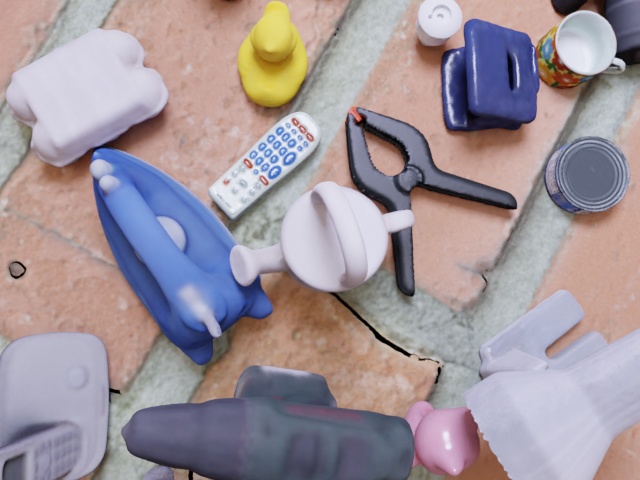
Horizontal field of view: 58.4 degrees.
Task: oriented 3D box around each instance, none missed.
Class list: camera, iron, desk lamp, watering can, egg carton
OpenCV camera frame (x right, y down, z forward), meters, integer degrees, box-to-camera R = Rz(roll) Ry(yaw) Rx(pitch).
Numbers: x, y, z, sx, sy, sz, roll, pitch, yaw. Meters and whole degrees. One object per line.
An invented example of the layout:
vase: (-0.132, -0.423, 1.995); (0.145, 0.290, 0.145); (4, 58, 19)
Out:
camera: (0.344, -0.275, 0.637); (0.143, 0.100, 0.137); (2, 85, -4)
iron: (-0.159, -0.003, 0.554); (0.119, 0.141, 0.258); (-38, 89, -6)
desk lamp: (0.223, 0.137, 0.537); (0.203, 0.213, 0.118); (-36, 88, -6)
watering can: (0.006, 0.004, 0.540); (0.173, 0.194, 0.101); (-38, 89, -6)
egg carton: (-0.241, -0.149, 0.596); (0.150, 0.069, 0.107); (-33, 88, -6)

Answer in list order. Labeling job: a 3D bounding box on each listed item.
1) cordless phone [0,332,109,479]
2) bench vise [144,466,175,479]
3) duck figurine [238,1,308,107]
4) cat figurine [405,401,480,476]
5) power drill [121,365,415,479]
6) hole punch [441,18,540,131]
cordless phone: (-0.259, 0.160, 0.511); (0.094, 0.185, 0.148); (-3, 85, -4)
bench vise: (-0.141, 0.318, 0.490); (0.121, 0.219, 0.207); (-27, 88, -6)
duck figurine: (-0.050, -0.200, 0.607); (0.077, 0.086, 0.105); (8, 85, -4)
cat figurine: (0.102, 0.207, 0.570); (0.128, 0.117, 0.067); (-20, 87, -6)
power drill: (-0.039, 0.167, 0.516); (0.229, 0.208, 0.076); (8, 85, -4)
hole punch: (0.191, -0.179, 0.622); (0.101, 0.091, 0.109); (-2, 85, -5)
